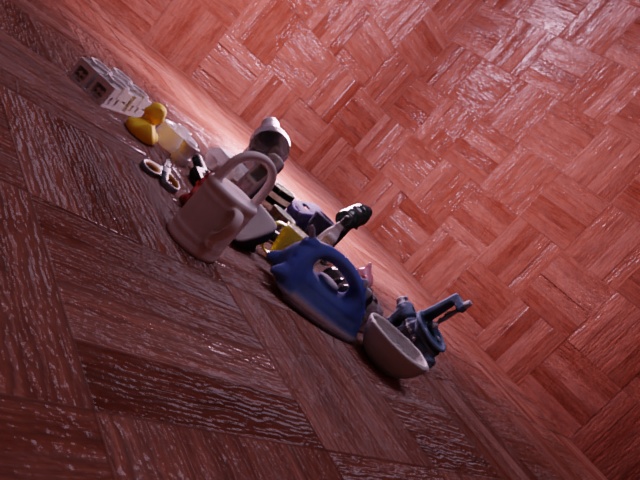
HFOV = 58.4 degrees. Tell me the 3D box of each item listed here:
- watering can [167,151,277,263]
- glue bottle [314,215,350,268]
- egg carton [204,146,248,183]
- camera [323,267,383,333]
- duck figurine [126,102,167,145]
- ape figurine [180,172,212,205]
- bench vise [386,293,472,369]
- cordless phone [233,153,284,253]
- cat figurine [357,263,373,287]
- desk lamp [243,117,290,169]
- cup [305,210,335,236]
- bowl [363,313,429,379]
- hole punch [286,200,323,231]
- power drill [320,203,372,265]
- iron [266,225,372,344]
[{"bbox_3d":[-0.155,-0.069,0.943,0.172,0.194,0.101,48,10,33],"label":"watering can"},{"bbox_3d":[0.013,0.005,1.413,0.037,0.173,0.078,40,9,-17],"label":"glue bottle"},{"bbox_3d":[-0.244,-0.186,1.543,0.150,0.069,0.107,47,9,25],"label":"egg carton"},{"bbox_3d":[0.067,0.123,1.320,0.144,0.100,0.136,35,11,-44],"label":"camera"},{"bbox_3d":[-0.377,-0.266,1.273,0.078,0.086,0.104,38,9,-28],"label":"duck figurine"},{"bbox_3d":[-0.222,-0.092,1.100,0.076,0.092,0.078,44,8,12],"label":"ape figurine"},{"bbox_3d":[0.276,0.199,1.492,0.207,0.219,0.122,47,9,28],"label":"bench vise"},{"bbox_3d":[-0.127,-0.081,1.156,0.147,0.185,0.094,47,9,29],"label":"cordless phone"},{"bbox_3d":[0.105,0.111,1.496,0.067,0.117,0.128,45,9,17],"label":"cat figurine"},{"bbox_3d":[-0.189,-0.266,1.701,0.118,0.213,0.202,38,9,-28],"label":"desk lamp"},{"bbox_3d":[0.002,-0.025,1.783,0.117,0.095,0.092,49,10,36],"label":"cup"},{"bbox_3d":[0.145,0.236,1.203,0.168,0.074,0.167,42,8,-7],"label":"bowl"},{"bbox_3d":[-0.053,-0.088,1.857,0.101,0.091,0.108,36,11,-39],"label":"hole punch"},{"bbox_3d":[0.063,-0.026,1.678,0.075,0.208,0.230,44,8,9],"label":"power drill"},{"bbox_3d":[0.020,0.089,1.136,0.259,0.141,0.118,39,9,-22],"label":"iron"}]
